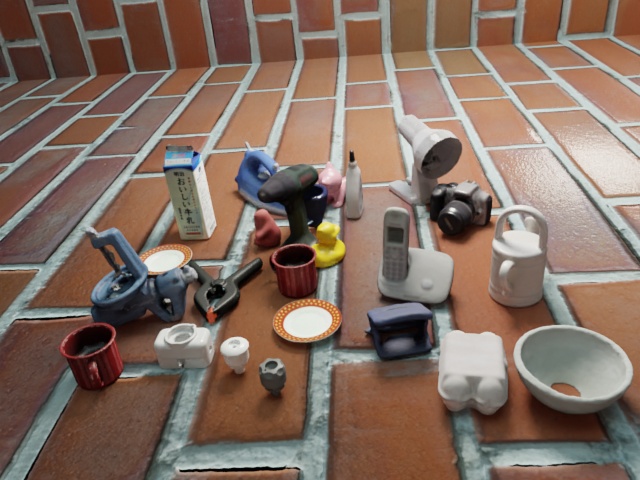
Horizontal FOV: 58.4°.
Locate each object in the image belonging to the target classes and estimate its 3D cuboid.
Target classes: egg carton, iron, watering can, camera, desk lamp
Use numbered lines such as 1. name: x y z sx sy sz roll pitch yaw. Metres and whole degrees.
1. egg carton: 0.242 0.206 0.906 0.107 0.069 0.150 2 31 12
2. iron: -0.137 -0.168 1.534 0.119 0.142 0.257 -23 35 -27
3. watering can: 0.376 0.017 1.082 0.100 0.194 0.173 2 31 13
4. camera: 0.316 -0.078 1.347 0.142 0.101 0.137 16 37 32
5. desk lamp: 0.257 -0.199 1.450 0.118 0.214 0.202 -18 33 -20

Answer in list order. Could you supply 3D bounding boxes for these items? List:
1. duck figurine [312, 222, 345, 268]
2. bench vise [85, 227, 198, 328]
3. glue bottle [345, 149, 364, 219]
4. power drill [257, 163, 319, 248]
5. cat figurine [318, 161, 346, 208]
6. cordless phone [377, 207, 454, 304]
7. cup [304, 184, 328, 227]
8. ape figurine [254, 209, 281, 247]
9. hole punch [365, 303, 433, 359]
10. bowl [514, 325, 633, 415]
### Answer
1. duck figurine: 0.012 0.005 1.270 0.077 0.086 0.105 18 38 34
2. bench vise: -0.354 0.058 1.106 0.208 0.220 0.121 -19 33 -21
3. glue bottle: 0.084 -0.144 1.425 0.037 0.173 0.078 2 31 13
4. power drill: -0.064 -0.066 1.282 0.075 0.209 0.230 7 33 21
5. cat figurine: 0.045 -0.152 1.500 0.128 0.118 0.067 -26 36 -30
6. cordless phone: 0.184 0.028 1.104 0.147 0.185 0.094 6 32 18
7. cup: -0.033 -0.075 1.404 0.118 0.095 0.091 -23 35 -28
8. ape figurine: -0.132 -0.031 1.348 0.076 0.092 0.078 7 33 20
9. hole punch: 0.137 0.143 1.009 0.108 0.091 0.101 -9 30 -5
10. bowl: 0.379 0.209 0.874 0.167 0.075 0.167 -4 30 3
